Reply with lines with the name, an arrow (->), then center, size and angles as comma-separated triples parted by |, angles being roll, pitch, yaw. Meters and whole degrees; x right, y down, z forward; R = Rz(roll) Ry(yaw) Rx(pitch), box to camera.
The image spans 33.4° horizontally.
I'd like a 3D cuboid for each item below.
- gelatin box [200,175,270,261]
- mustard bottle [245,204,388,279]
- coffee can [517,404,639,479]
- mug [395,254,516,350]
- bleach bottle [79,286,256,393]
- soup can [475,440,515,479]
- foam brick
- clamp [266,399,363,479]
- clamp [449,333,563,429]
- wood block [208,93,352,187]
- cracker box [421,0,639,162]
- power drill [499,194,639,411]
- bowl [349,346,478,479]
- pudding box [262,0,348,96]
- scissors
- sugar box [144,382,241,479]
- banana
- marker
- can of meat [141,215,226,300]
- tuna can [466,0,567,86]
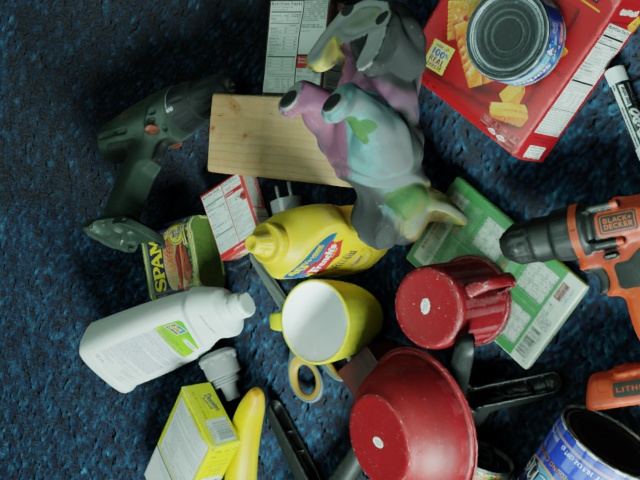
gelatin box -> -0.098, -0.029, 1.274 | 0.073, 0.030, 0.089 | -31, 71, 36
mustard bottle -> -0.007, 0.002, 1.098 | 0.096, 0.191, 0.058 | -42, 66, 31
coffee can -> 0.229, 0.236, 0.970 | 0.103, 0.102, 0.140 | 41, 114, 31
mug -> 0.136, 0.059, 1.037 | 0.117, 0.081, 0.093 | -25, 77, 38
bleach bottle -> -0.176, 0.114, 1.300 | 0.251, 0.102, 0.068 | -20, 37, 34
soup can -> 0.144, 0.257, 1.060 | 0.069, 0.068, 0.102 | 29, 109, 35
foam brick -> 0.068, 0.153, 1.131 | 0.053, 0.051, 0.078 | -46, 65, 29
clamp -> -0.004, 0.281, 1.199 | 0.165, 0.036, 0.210 | 9, 95, 40
clamp -> 0.137, 0.149, 1.045 | 0.172, 0.120, 0.039 | -36, 28, 34
wood block -> -0.017, -0.109, 1.170 | 0.206, 0.090, 0.090 | 8, 96, 38
cracker box -> 0.198, -0.207, 1.009 | 0.164, 0.071, 0.214 | 45, 116, 28
power drill -> 0.261, 0.055, 0.961 | 0.185, 0.057, 0.187 | -13, 83, 31
bowl -> 0.077, 0.187, 1.028 | 0.162, 0.055, 0.162 | 19, 114, 52
pudding box -> -0.018, -0.215, 1.203 | 0.090, 0.039, 0.113 | 9, 94, 39
scissors -> -0.038, 0.107, 1.234 | 0.202, 0.016, 0.096 | 39, 107, 31
sugar box -> -0.156, 0.264, 1.288 | 0.093, 0.048, 0.176 | 57, 139, 34
banana -> -0.086, 0.265, 1.256 | 0.070, 0.037, 0.198 | 11, 100, 59
marker -> 0.289, -0.101, 0.970 | 0.020, 0.020, 0.121 | -27, 74, 36
can of meat -> -0.167, 0.024, 1.314 | 0.084, 0.057, 0.102 | -15, 81, 35
tuna can -> 0.175, -0.183, 0.959 | 0.086, 0.033, 0.086 | 0, 90, 37
